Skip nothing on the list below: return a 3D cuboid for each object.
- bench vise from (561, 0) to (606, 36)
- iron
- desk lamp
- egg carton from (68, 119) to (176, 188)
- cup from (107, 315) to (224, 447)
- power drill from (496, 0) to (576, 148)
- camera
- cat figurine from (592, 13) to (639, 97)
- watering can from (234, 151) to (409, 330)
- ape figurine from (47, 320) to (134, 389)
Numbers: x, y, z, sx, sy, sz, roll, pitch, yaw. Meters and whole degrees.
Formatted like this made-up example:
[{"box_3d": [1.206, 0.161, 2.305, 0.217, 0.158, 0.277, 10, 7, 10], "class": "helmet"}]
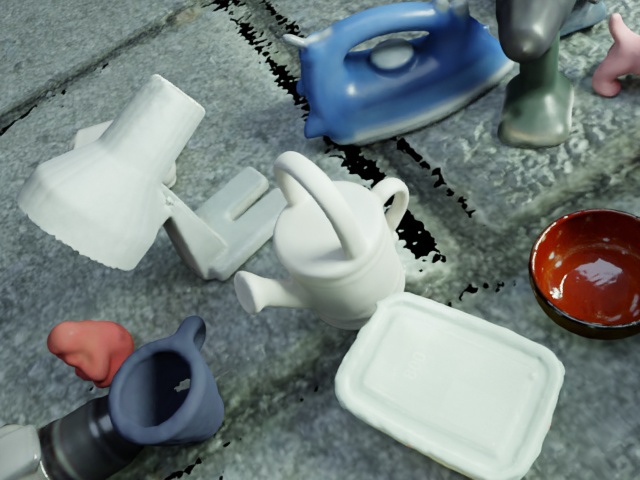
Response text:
[{"box_3d": [0.267, -0.354, 0.626, 0.121, 0.220, 0.207, -34, 54, -4], "class": "bench vise"}, {"box_3d": [0.088, -0.209, 0.642, 0.258, 0.142, 0.118, -17, 55, 8], "class": "iron"}, {"box_3d": [-0.154, -0.046, 0.576, 0.203, 0.214, 0.117, -44, 56, -12], "class": "desk lamp"}, {"box_3d": [-0.253, -0.102, 0.734, 0.150, 0.070, 0.107, -15, 55, 10], "class": "egg carton"}, {"box_3d": [-0.123, 0.135, 0.522, 0.091, 0.095, 0.118, 10, 62, 24], "class": "cup"}, {"box_3d": [0.208, -0.190, 0.548, 0.075, 0.209, 0.230, 5, 61, 22], "class": "power drill"}, {"box_3d": [-0.228, 0.208, 0.508, 0.137, 0.101, 0.143, -32, 54, -3], "class": "camera"}, {"box_3d": [0.343, -0.193, 0.560, 0.127, 0.118, 0.067, 23, 68, 29], "class": "cat figurine"}, {"box_3d": [0.006, 0.003, 0.502, 0.100, 0.194, 0.173, 20, 67, 29], "class": "watering can"}, {"box_3d": [-0.238, 0.109, 0.580, 0.076, 0.092, 0.077, -34, 54, -4], "class": "ape figurine"}]
